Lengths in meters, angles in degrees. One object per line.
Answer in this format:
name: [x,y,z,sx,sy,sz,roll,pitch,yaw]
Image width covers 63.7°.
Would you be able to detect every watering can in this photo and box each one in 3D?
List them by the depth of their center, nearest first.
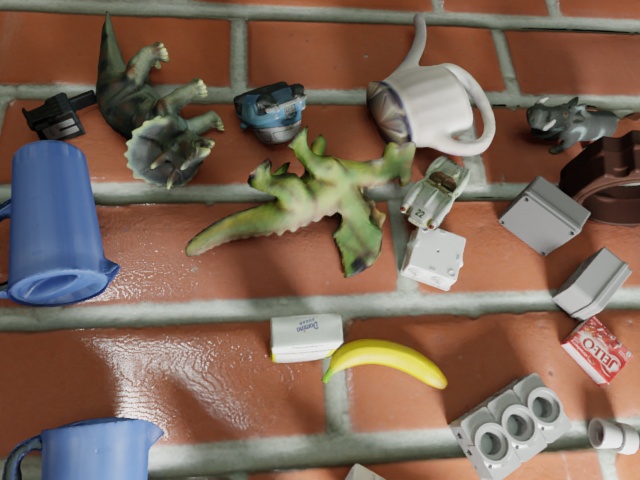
watering can: [0.189,-0.292,0.991,0.225,0.102,0.353,-18,65,-14]

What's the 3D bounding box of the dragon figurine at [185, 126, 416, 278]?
dragon figurine: [0.003,-0.044,0.866,0.243,0.121,0.414,44,77,4]
